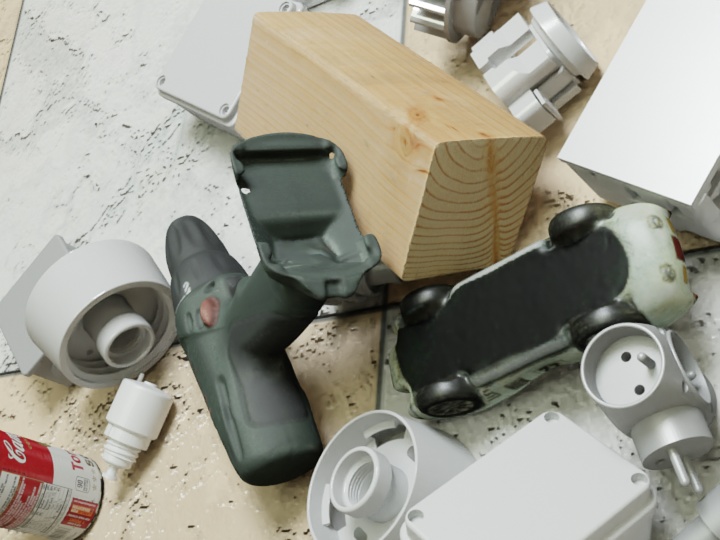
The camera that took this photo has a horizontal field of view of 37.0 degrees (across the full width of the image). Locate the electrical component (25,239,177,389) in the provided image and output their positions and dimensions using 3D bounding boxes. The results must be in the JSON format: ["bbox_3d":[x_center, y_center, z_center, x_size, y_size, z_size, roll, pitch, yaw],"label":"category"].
[{"bbox_3d":[-0.184,0.038,0.795,0.108,0.108,0.060,-51,54,6],"label":"electrical component"}]

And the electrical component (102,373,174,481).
[{"bbox_3d":[-0.167,0.116,0.787,0.040,0.040,0.078,16,79,41],"label":"electrical component"}]

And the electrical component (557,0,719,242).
[{"bbox_3d":[0.194,-0.102,0.600,0.089,0.062,0.150,28,87,42],"label":"electrical component"}]

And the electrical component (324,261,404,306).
[{"bbox_3d":[0.000,0.000,0.713,0.062,0.048,0.048,0,69,30],"label":"electrical component"}]

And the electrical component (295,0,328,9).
[{"bbox_3d":[-0.034,-0.265,0.862,0.100,0.048,0.099,-13,61,33],"label":"electrical component"}]

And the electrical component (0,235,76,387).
[{"bbox_3d":[-0.242,0.035,0.877,0.099,0.048,0.099,-49,49,8],"label":"electrical component"}]

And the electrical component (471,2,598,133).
[{"bbox_3d":[0.112,-0.131,0.681,0.057,0.058,0.078,-39,50,20],"label":"electrical component"}]

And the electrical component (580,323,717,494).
[{"bbox_3d":[0.152,0.073,0.538,0.044,0.077,0.079,-31,54,23],"label":"electrical component"}]

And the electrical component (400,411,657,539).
[{"bbox_3d":[0.085,0.132,0.538,0.113,0.057,0.078,-30,42,-25],"label":"electrical component"}]

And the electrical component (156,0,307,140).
[{"bbox_3d":[-0.092,-0.164,0.852,0.109,0.056,0.108,29,88,42],"label":"electrical component"}]

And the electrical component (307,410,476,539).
[{"bbox_3d":[0.018,0.134,0.636,0.099,0.064,0.099,-31,42,33],"label":"electrical component"}]
